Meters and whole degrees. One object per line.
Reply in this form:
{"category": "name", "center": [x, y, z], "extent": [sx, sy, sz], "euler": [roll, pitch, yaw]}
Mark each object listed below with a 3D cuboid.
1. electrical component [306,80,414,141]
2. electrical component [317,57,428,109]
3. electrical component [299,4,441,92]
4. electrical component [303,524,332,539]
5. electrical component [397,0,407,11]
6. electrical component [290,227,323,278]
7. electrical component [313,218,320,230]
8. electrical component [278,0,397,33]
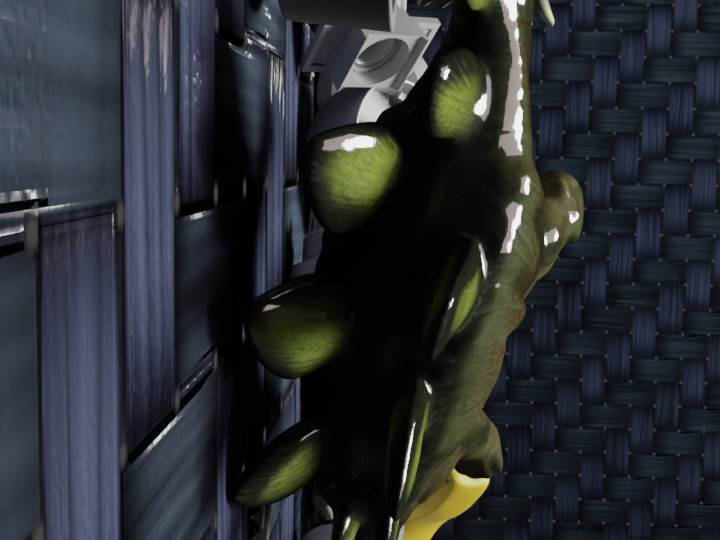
{"category": "electrical component", "center": [0.012, -0.071, 0.687], "extent": [0.099, 0.064, 0.099], "euler": [10, 76, -42]}
{"category": "electrical component", "center": [0.010, -0.122, 0.752], "extent": [0.051, 0.080, 0.080], "euler": [-105, -164, -83]}
{"category": "electrical component", "center": [0.001, -0.143, 0.642], "extent": [0.042, 0.081, 0.063], "euler": [-55, -129, 43]}
{"category": "electrical component", "center": [-0.014, 0.232, 0.693], "extent": [0.073, 0.052, 0.138], "euler": [-80, 171, -45]}
{"category": "electrical component", "center": [0.004, -0.213, 0.769], "extent": [0.095, 0.059, 0.053], "euler": [-83, 173, -60]}
{"category": "electrical component", "center": [-0.019, 0.011, 0.610], "extent": [0.043, 0.043, 0.081], "euler": [82, 10, -70]}
{"category": "electrical component", "center": [0.000, 0.000, 0.765], "extent": [0.150, 0.062, 0.089], "euler": [-85, 175, -50]}
{"category": "electrical component", "center": [-0.015, -0.158, 0.466], "extent": [0.108, 0.060, 0.108], "euler": [1, 90, -86]}
